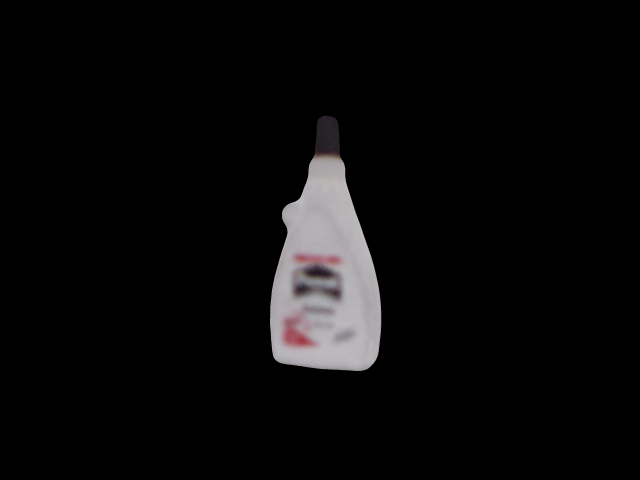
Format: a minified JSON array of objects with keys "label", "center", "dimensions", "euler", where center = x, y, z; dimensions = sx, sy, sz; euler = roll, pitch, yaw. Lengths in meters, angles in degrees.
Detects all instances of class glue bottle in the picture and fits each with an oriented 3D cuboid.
[{"label":"glue bottle","center":[0.004,0.001,0.400],"dimensions":[0.078,0.173,0.037],"euler":[1,5,16]}]
